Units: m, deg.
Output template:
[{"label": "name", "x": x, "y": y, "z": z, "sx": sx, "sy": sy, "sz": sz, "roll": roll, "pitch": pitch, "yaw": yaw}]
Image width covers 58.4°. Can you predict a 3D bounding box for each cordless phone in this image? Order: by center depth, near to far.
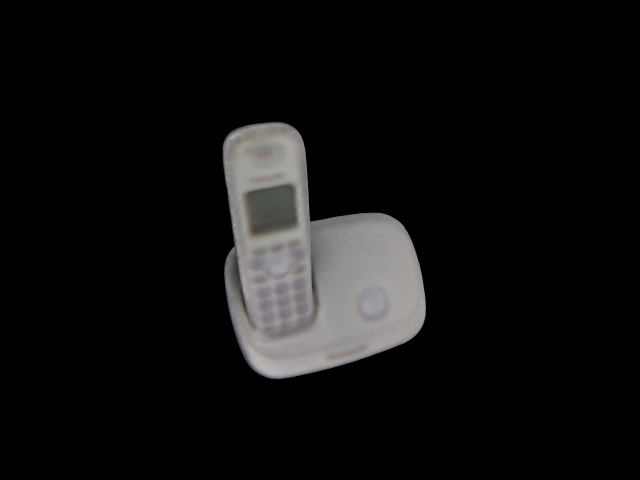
[{"label": "cordless phone", "x": 0.004, "y": 0.001, "z": 0.400, "sx": 0.148, "sy": 0.185, "sz": 0.094, "roll": -14, "pitch": 42, "yaw": -16}]
